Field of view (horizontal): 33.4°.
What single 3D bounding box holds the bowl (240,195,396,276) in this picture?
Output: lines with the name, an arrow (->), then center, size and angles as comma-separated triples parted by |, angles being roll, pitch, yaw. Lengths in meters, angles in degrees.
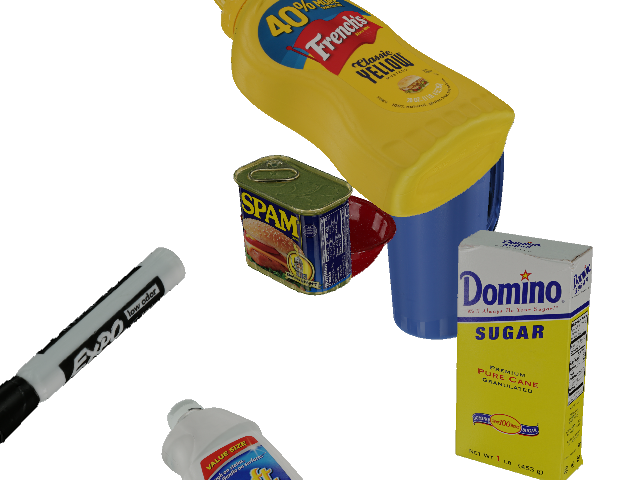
bowl -> -0.004, 0.002, 1.113 | 0.162, 0.055, 0.162 | 4, 25, -2

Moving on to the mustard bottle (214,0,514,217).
mustard bottle -> 0.007, -0.094, 0.594 | 0.096, 0.058, 0.192 | -30, 57, -34

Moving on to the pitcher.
pitcher -> 0.148, -0.011, 1.293 | 0.149, 0.243, 0.145 | 0, 23, 7

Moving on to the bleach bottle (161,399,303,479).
bleach bottle -> -0.057, 0.198, 0.773 | 0.102, 0.068, 0.251 | -18, 34, -24

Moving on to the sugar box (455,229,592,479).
sugar box -> 0.150, 0.086, 0.799 | 0.093, 0.176, 0.048 | 9, 22, 34

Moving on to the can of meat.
can of meat -> -0.021, -0.012, 0.869 | 0.057, 0.084, 0.102 | -29, 39, -35

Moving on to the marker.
marker -> -0.103, 0.044, 0.458 | 0.020, 0.020, 0.121 | 0, 33, 42
